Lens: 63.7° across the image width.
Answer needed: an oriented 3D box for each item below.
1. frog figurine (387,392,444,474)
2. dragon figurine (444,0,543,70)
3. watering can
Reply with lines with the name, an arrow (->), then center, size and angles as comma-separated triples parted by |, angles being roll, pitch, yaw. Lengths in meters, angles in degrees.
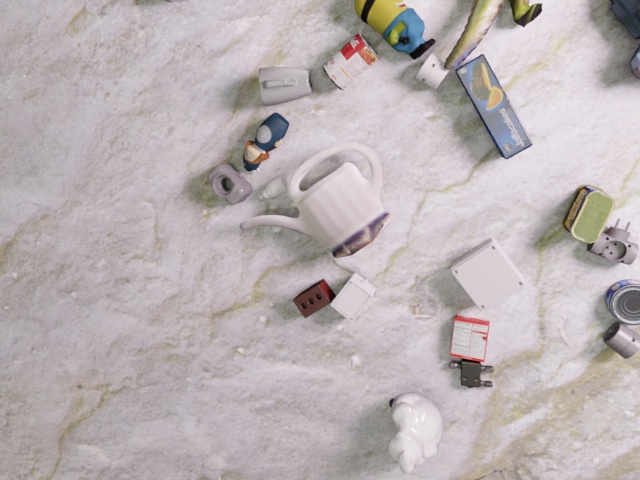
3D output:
frog figurine -> 0.203, 0.414, 1.114 | 0.122, 0.161, 0.137 | -25, 93, 19
dragon figurine -> 0.338, -0.531, 0.947 | 0.406, 0.122, 0.246 | -37, 71, 18
watering can -> 0.003, -0.056, 1.116 | 0.344, 0.105, 0.225 | -36, 88, 19
